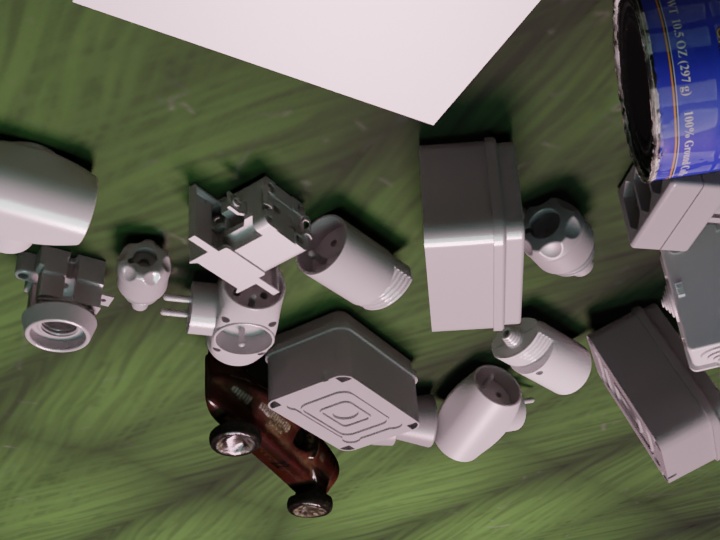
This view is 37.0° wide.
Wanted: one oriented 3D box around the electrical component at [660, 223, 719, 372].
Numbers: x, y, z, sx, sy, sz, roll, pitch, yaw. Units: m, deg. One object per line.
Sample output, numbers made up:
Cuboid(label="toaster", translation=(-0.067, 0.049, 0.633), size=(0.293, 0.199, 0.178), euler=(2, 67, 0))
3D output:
Cuboid(label="electrical component", translation=(0.251, 0.011, 0.713), size=(0.100, 0.099, 0.048), euler=(-16, 156, 17))

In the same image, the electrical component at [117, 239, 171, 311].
Cuboid(label="electrical component", translation=(-0.146, 0.008, 0.723), size=(0.035, 0.035, 0.061), euler=(5, 147, -12))

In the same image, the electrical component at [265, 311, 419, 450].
Cuboid(label="electrical component", translation=(-0.012, 0.087, 0.831), size=(0.078, 0.057, 0.113), euler=(-23, 141, 25))

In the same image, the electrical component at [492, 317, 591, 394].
Cuboid(label="electrical component", translation=(0.136, 0.062, 0.822), size=(0.043, 0.043, 0.081), euler=(-31, 137, 33))

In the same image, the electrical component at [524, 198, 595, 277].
Cuboid(label="electrical component", translation=(0.134, -0.016, 0.708), size=(0.043, 0.043, 0.062), euler=(-23, 143, 25))

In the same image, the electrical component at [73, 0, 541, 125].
Cuboid(label="electrical component", translation=(-0.020, -0.147, 0.488), size=(0.186, 0.060, 0.105), euler=(15, 141, -25))

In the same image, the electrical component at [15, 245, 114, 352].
Cuboid(label="electrical component", translation=(-0.199, 0.021, 0.718), size=(0.066, 0.055, 0.048), euler=(16, 141, -26))

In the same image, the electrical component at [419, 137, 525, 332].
Cuboid(label="electrical component", translation=(0.069, -0.019, 0.667), size=(0.057, 0.078, 0.113), euler=(-4, 146, 4))

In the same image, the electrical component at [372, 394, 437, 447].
Cuboid(label="electrical component", translation=(0.033, 0.125, 0.901), size=(0.055, 0.045, 0.045), euler=(4, 145, -10))

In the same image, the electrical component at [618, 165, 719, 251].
Cuboid(label="electrical component", translation=(0.211, -0.048, 0.665), size=(0.077, 0.047, 0.065), euler=(3, 145, -10))

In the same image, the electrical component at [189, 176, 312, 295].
Cuboid(label="electrical component", translation=(-0.069, -0.023, 0.679), size=(0.064, 0.042, 0.081), euler=(-25, 141, 26))

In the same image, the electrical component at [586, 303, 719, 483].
Cuboid(label="electrical component", translation=(0.226, 0.091, 0.806), size=(0.057, 0.113, 0.078), euler=(-28, 142, 2))

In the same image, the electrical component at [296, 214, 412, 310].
Cuboid(label="electrical component", translation=(0.000, 0.000, 0.718), size=(0.043, 0.043, 0.081), euler=(-27, 140, 29))

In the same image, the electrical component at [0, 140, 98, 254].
Cuboid(label="electrical component", translation=(-0.207, -0.036, 0.644), size=(0.077, 0.044, 0.079), euler=(16, 141, -26))

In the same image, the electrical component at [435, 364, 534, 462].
Cuboid(label="electrical component", translation=(0.111, 0.118, 0.897), size=(0.079, 0.043, 0.077), euler=(-2, 138, -34))

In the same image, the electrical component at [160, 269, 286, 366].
Cuboid(label="electrical component", translation=(-0.098, 0.028, 0.748), size=(0.079, 0.044, 0.077), euler=(7, 144, -14))
